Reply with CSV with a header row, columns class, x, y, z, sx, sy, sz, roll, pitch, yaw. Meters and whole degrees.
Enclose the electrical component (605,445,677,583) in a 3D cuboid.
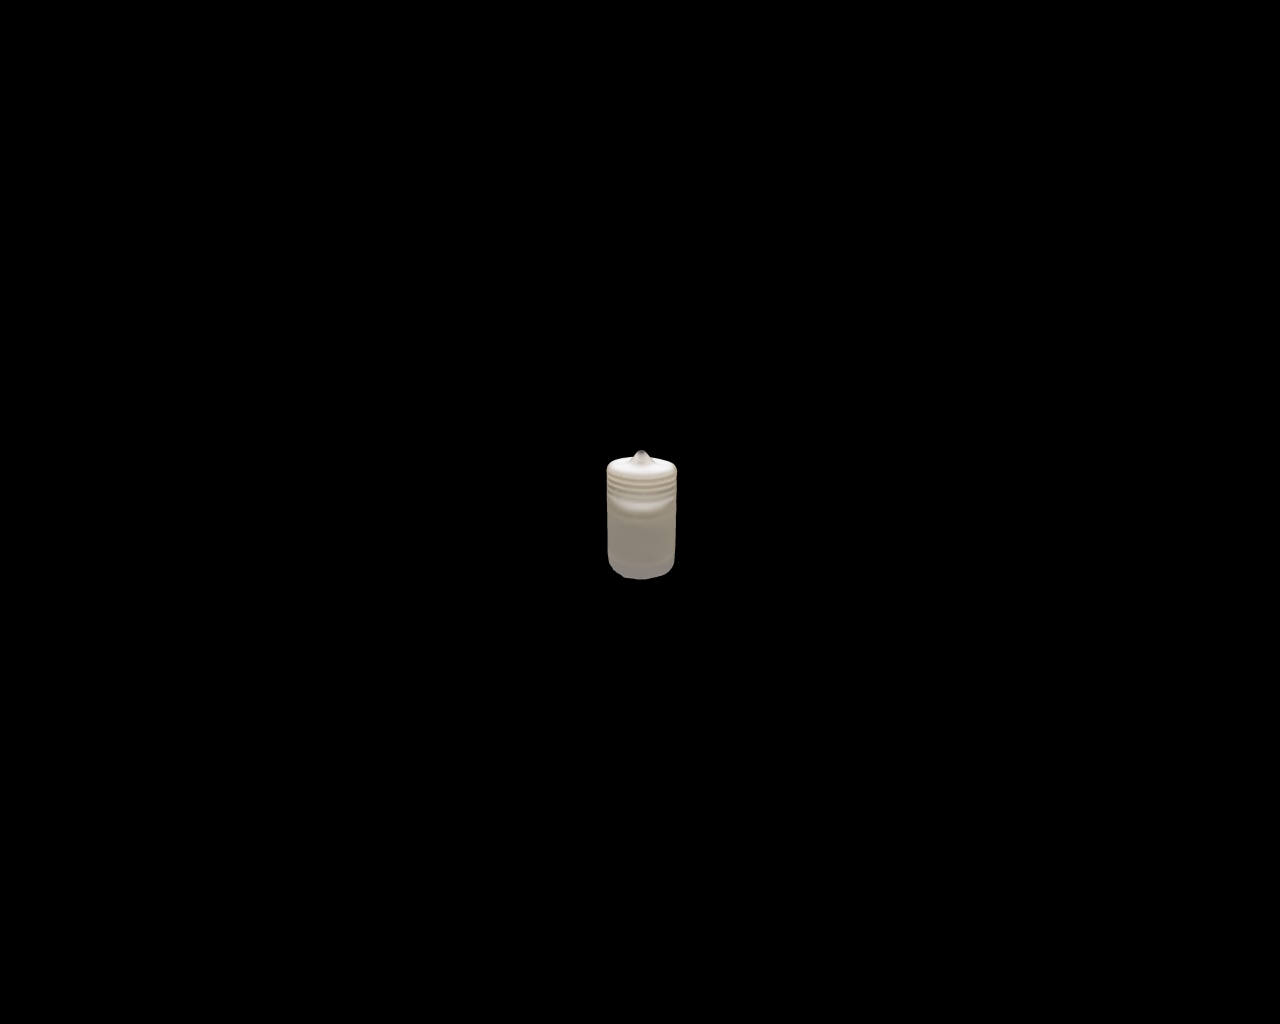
class,x,y,z,sx,sy,sz,roll,pitch,yaw
electrical component,0.001,-0.003,0.650,0.043,0.080,0.043,0,31,0
